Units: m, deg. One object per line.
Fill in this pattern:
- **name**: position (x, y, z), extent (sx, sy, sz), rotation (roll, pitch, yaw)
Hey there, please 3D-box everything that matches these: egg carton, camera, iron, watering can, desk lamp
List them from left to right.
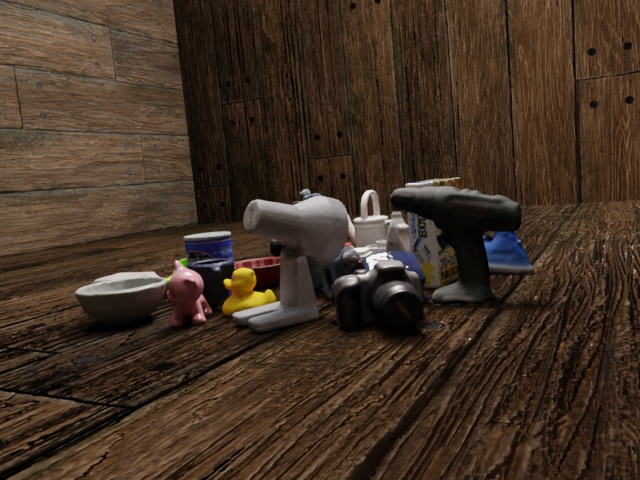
- **egg carton**: position (-0.420, 0.111, 1.245), extent (0.150, 0.069, 0.107), rotation (-3, 7, 21)
- **desk lamp**: position (-0.050, 0.032, 0.990), extent (0.204, 0.213, 0.117), rotation (-10, 8, -36)
- **watering can**: position (0.138, -0.044, 1.635), extent (0.172, 0.194, 0.101), rotation (-4, 6, 12)
- **camera**: position (0.097, 0.086, 0.884), extent (0.143, 0.101, 0.137), rotation (-6, 6, -4)
- **iron**: position (0.370, -0.002, 1.297), extent (0.119, 0.141, 0.257), rotation (-9, 7, -33)

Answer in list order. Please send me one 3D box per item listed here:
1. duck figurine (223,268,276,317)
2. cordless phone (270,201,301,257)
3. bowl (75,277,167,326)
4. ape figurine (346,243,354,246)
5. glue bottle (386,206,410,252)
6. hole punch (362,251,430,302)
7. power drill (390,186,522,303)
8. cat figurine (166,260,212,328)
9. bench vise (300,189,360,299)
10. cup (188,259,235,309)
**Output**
- **duck figurine**: position (-0.135, 0.095, 1.069), extent (0.104, 0.086, 0.078), rotation (-3, 7, 19)
- **cordless phone**: position (-0.073, -0.013, 1.564), extent (0.147, 0.185, 0.094), rotation (0, 8, 40)
- **bowl**: position (-0.374, 0.120, 1.092), extent (0.167, 0.075, 0.167), rotation (-5, 6, 1)
- **ape figurine**: position (0.059, 0.009, 1.685), extent (0.076, 0.092, 0.077), rotation (-9, 7, -29)
- **glue bottle**: position (0.186, -0.008, 1.357), extent (0.037, 0.173, 0.077), rotation (-9, 8, -34)
- **hole punch**: position (0.137, 0.070, 1.051), extent (0.109, 0.091, 0.101), rotation (-6, 6, -7)
- **power drill**: position (0.242, 0.004, 1.027), extent (0.229, 0.208, 0.076), rotation (-3, 7, 21)
- **cat figurine**: position (-0.239, 0.092, 1.036), extent (0.067, 0.118, 0.127), rotation (-6, 6, -4)
- **bench vise**: position (0.019, 0.003, 1.175), extent (0.206, 0.220, 0.122), rotation (0, 8, 41)
- **cup**: position (-0.209, 0.090, 1.138), extent (0.092, 0.095, 0.117), rotation (-7, 7, -20)
